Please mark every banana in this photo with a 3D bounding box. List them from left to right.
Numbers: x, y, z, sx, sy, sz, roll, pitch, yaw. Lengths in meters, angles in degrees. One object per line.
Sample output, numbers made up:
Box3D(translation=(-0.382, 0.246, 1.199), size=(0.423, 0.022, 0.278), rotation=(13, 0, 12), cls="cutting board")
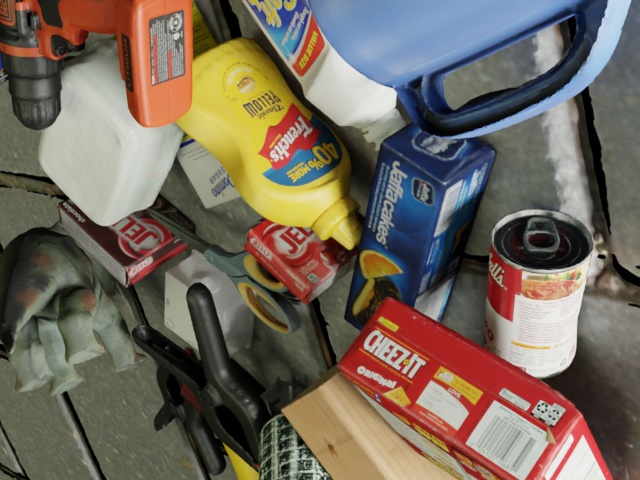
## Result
Box3D(translation=(-0.092, 0.249, 1.234), size=(0.070, 0.037, 0.198), rotation=(12, 127, 44), cls="banana")

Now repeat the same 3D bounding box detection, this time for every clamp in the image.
Box3D(translation=(-0.168, 0.196, 1.281), size=(0.120, 0.039, 0.171), rotation=(18, 128, 34), cls="clamp")
Box3D(translation=(-0.110, 0.149, 1.089), size=(0.165, 0.036, 0.210), rotation=(-22, 100, 54), cls="clamp")

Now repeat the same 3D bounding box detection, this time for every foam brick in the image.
Box3D(translation=(-0.106, 0.167, 1.169), size=(0.078, 0.052, 0.051), rotation=(39, 143, 19), cls="foam brick")

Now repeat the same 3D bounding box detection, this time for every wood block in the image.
Box3D(translation=(0.073, 0.200, 0.950), size=(0.206, 0.090, 0.091), rotation=(53, 147, 3), cls="wood block")

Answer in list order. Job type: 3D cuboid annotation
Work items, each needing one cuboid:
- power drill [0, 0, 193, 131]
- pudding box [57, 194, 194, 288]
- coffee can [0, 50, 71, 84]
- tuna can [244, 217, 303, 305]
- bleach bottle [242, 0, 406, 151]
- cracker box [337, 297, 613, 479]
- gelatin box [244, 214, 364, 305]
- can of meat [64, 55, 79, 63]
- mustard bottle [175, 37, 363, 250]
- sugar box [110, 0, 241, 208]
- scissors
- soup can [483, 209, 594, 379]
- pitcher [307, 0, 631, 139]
Box3D(translation=(-0.182, -0.149, 0.822), size=(0.188, 0.057, 0.184), rotation=(24, 128, 30), cls="power drill")
Box3D(translation=(-0.199, -0.015, 1.093), size=(0.114, 0.089, 0.039), rotation=(38, 143, 24), cls="pudding box")
Box3D(translation=(-0.319, -0.203, 1.034), size=(0.103, 0.140, 0.103), rotation=(31, 139, 31), cls="coffee can")
Box3D(translation=(-0.027, 0.014, 0.961), size=(0.086, 0.033, 0.086), rotation=(31, 139, 31), cls="tuna can")
Box3D(translation=(-0.009, -0.179, 0.756), size=(0.103, 0.068, 0.251), rotation=(-21, 104, 54), cls="bleach bottle")
Box3D(translation=(0.124, 0.142, 0.784), size=(0.164, 0.072, 0.213), rotation=(30, 168, 33), cls="cracker box")
Box3D(translation=(-0.006, 0.001, 0.876), size=(0.073, 0.089, 0.030), rotation=(43, 145, 17), cls="gelatin box")
Box3D(translation=(-0.214, -0.135, 1.041), size=(0.084, 0.057, 0.102), rotation=(-4, 116, 48), cls="can of meat")
Box3D(translation=(-0.032, -0.069, 0.843), size=(0.192, 0.096, 0.058), rotation=(49, 142, 8), cls="mustard bottle")
Box3D(translation=(-0.107, -0.119, 0.936), size=(0.094, 0.048, 0.176), rotation=(-13, 111, 53), cls="sugar box")
Box3D(translation=(-0.088, 0.007, 0.983), size=(0.202, 0.016, 0.096), rotation=(43, 143, 18), cls="scissors")
Box3D(translation=(0.150, 0.038, 0.742), size=(0.069, 0.068, 0.102), rotation=(28, 138, 33), cls="soup can")
Box3D(translation=(0.113, -0.163, 0.564), size=(0.149, 0.145, 0.243), rotation=(44, 148, -24), cls="pitcher")
